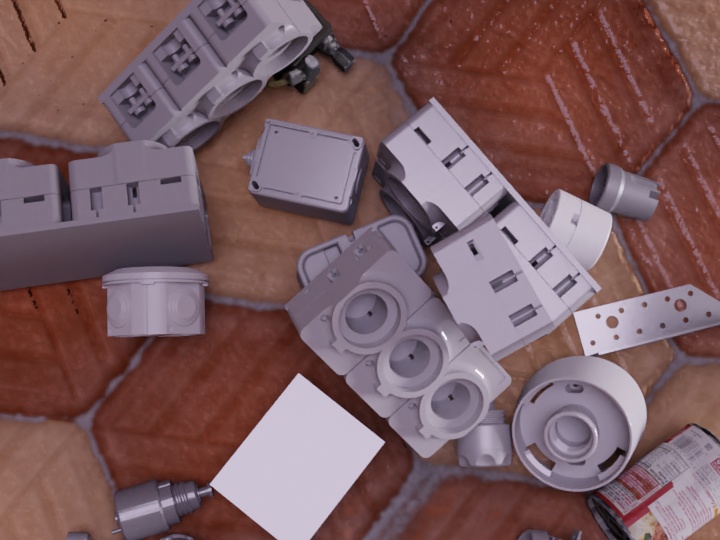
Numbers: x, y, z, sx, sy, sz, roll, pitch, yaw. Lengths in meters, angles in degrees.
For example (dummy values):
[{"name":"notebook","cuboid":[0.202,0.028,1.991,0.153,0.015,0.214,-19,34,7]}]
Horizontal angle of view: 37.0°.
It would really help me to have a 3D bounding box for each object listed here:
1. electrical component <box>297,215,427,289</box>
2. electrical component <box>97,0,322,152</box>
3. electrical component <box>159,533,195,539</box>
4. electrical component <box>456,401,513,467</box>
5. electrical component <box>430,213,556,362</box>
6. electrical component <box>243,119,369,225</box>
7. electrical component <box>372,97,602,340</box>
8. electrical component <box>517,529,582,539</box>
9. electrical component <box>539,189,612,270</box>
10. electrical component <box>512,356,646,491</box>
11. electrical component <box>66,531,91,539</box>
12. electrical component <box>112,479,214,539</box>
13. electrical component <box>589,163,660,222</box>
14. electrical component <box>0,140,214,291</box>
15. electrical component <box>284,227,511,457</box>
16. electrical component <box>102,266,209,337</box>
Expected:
[{"name":"electrical component","cuboid":[0.000,0.000,0.843,0.095,0.059,0.053,-22,83,-7]},{"name":"electrical component","cuboid":[-0.110,-0.154,0.815,0.150,0.089,0.061,-38,84,24]},{"name":"electrical component","cuboid":[-0.130,0.221,0.794,0.048,0.062,0.048,4,80,-23]},{"name":"electrical component","cuboid":[0.096,0.122,0.837,0.043,0.043,0.062,-1,80,-3]},{"name":"electrical component","cuboid":[0.088,0.014,0.744,0.056,0.050,0.089,-30,86,6]},{"name":"electrical component","cuboid":[-0.045,-0.078,0.857,0.096,0.061,0.061,12,81,7]},{"name":"electrical component","cuboid":[0.088,-0.029,0.830,0.060,0.105,0.186,-40,85,-8]},{"name":"electrical component","cuboid":[0.147,0.227,0.822,0.055,0.048,0.066,22,80,-7]},{"name":"electrical component","cuboid":[0.170,-0.031,0.862,0.047,0.055,0.055,22,80,-3]},{"name":"electrical component","cuboid":[0.167,0.119,0.828,0.099,0.064,0.099,4,102,18]},{"name":"electrical component","cuboid":[-0.193,0.230,0.801,0.055,0.048,0.066,2,80,5]},{"name":"electrical component","cuboid":[-0.150,0.178,0.815,0.078,0.040,0.040,-16,82,-6]},{"name":"electrical component","cuboid":[0.216,-0.062,0.877,0.046,0.040,0.040,16,80,-6]},{"name":"electrical component","cuboid":[-0.212,-0.040,0.810,0.186,0.105,0.060,-8,71,-5]},{"name":"electrical component","cuboid":[0.030,0.057,0.794,0.089,0.061,0.150,-42,115,2]},{"name":"electrical component","cuboid":[-0.156,0.025,0.821,0.080,0.080,0.051,-1,85,-3]}]
